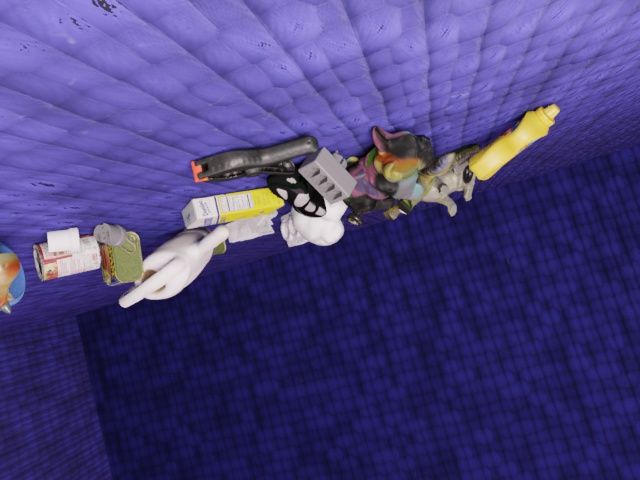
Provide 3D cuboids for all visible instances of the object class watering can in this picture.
[{"bbox_3d":[-0.289,0.037,1.115,0.344,0.103,0.228,-32,-168,21],"label":"watering can"}]

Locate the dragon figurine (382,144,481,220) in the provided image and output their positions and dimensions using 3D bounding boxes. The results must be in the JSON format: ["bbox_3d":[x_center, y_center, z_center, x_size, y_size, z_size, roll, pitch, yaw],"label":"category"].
[{"bbox_3d":[0.250,-0.162,1.133,0.245,0.122,0.407,-33,-176,-23],"label":"dragon figurine"}]

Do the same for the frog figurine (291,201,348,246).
[{"bbox_3d":[0.003,-0.056,1.107,0.123,0.137,0.158,-24,179,-10],"label":"frog figurine"}]
